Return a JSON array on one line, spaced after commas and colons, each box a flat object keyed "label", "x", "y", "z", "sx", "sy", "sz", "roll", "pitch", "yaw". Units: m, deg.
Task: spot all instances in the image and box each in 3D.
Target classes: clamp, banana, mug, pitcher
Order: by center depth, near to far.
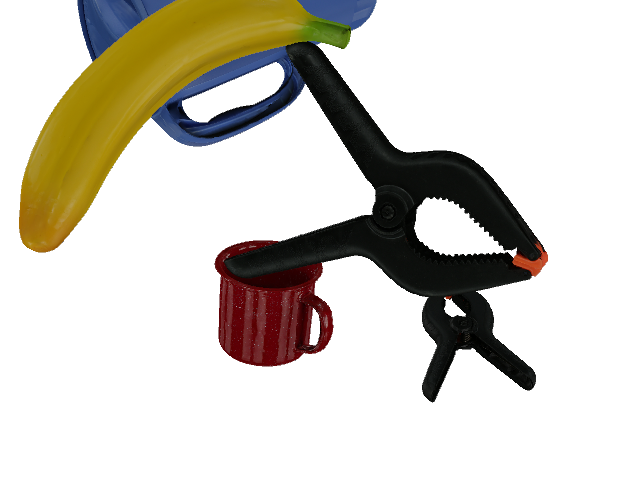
[{"label": "banana", "x": -0.077, "y": -0.074, "z": 0.514, "sx": 0.197, "sy": 0.070, "sz": 0.037, "roll": -39, "pitch": -27, "yaw": -21}, {"label": "clamp", "x": 0.045, "y": -0.031, "z": 0.683, "sx": 0.210, "sy": 0.165, "sz": 0.036, "roll": 15, "pitch": 16, "yaw": 17}, {"label": "pitcher", "x": -0.068, "y": -0.192, "z": 0.906, "sx": 0.242, "sy": 0.149, "sz": 0.145, "roll": -24, "pitch": 44, "yaw": -30}, {"label": "mug", "x": -0.038, "y": 0.060, "z": 0.928, "sx": 0.117, "sy": 0.081, "sz": 0.093, "roll": 21, "pitch": 30, "yaw": 29}, {"label": "clamp", "x": 0.166, "y": 0.105, "z": 1.163, "sx": 0.120, "sy": 0.171, "sz": 0.039, "roll": 4, "pitch": -44, "yaw": -4}]
